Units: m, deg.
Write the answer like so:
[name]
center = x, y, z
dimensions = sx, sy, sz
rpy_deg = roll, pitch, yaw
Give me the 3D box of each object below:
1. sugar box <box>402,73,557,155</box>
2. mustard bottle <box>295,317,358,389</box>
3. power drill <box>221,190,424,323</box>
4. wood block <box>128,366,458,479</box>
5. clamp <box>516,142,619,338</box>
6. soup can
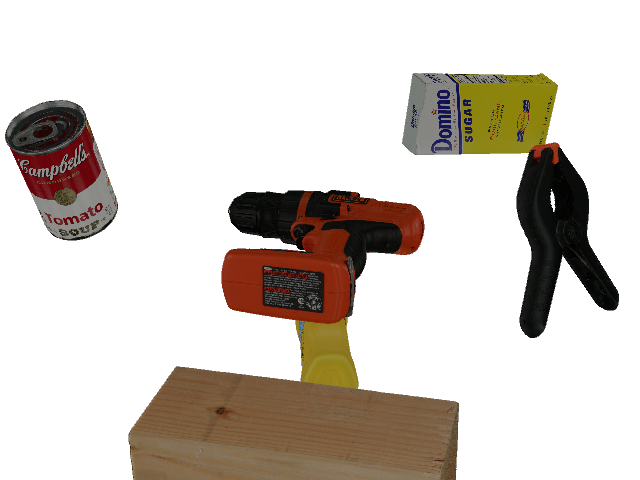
[sugar box]
center = 0.192, -0.152, 1.285
dimensions = 0.176, 0.093, 0.048
rpy_deg = -4, 29, -20
[mustard bottle]
center = 0.004, 0.110, 1.128
dimensions = 0.058, 0.096, 0.191
rpy_deg = -2, 27, -3
[power drill]
center = -0.017, 0.003, 0.915
dimensions = 0.185, 0.057, 0.187
rpy_deg = 4, 22, 17
[wood block]
center = -0.015, 0.156, 0.730
dimensions = 0.206, 0.090, 0.090
rpy_deg = 6, 27, 14
[clamp]
center = 0.207, 0.002, 0.956
dimensions = 0.120, 0.171, 0.039
rpy_deg = -25, 9, -39
[soup can]
center = -0.218, -0.058, 0.906
dimensions = 0.068, 0.068, 0.102
rpy_deg = -6, -46, 6
